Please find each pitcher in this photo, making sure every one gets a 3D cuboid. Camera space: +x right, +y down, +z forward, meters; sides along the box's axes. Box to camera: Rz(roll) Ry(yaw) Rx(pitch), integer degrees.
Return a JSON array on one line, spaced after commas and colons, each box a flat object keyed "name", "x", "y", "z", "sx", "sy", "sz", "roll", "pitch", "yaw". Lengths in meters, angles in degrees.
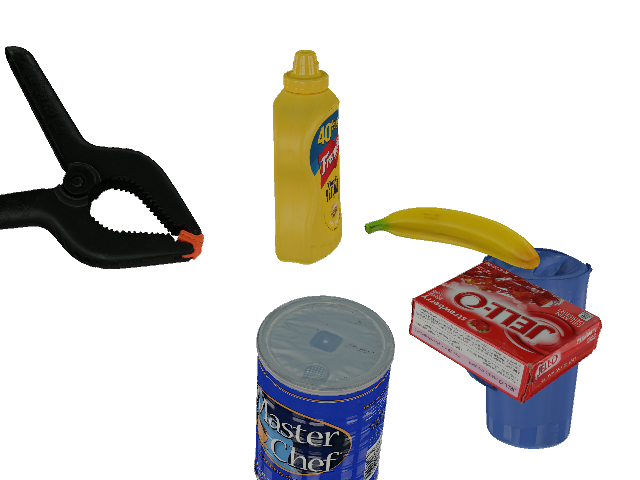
[{"name": "pitcher", "x": 0.261, "y": 0.139, "z": 1.362, "sx": 0.149, "sy": 0.243, "sz": 0.144, "roll": 5, "pitch": 17, "yaw": 18}]

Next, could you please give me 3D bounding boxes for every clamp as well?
[{"name": "clamp", "x": -0.181, "y": -0.048, "z": 0.791, "sx": 0.210, "sy": 0.164, "sz": 0.036, "roll": 19, "pitch": -19, "yaw": -3}]

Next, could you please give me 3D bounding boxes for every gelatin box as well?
[{"name": "gelatin box", "x": 0.110, "y": 0.051, "z": 0.638, "sx": 0.073, "sy": 0.030, "sz": 0.089, "roll": -24, "pitch": 40, "yaw": -39}]

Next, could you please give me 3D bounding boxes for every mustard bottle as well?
[{"name": "mustard bottle", "x": -0.012, "y": -0.081, "z": 0.991, "sx": 0.058, "sy": 0.192, "sz": 0.096, "roll": 8, "pitch": 26, "yaw": 20}]

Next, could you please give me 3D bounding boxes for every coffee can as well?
[{"name": "coffee can", "x": 0.000, "y": 0.128, "z": 0.829, "sx": 0.103, "sy": 0.140, "sz": 0.103, "roll": 2, "pitch": 37, "yaw": -2}]

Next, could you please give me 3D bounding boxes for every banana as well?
[{"name": "banana", "x": 0.150, "y": -0.004, "z": 1.155, "sx": 0.198, "sy": 0.037, "sz": 0.069, "roll": 11, "pitch": 38, "yaw": 28}]
